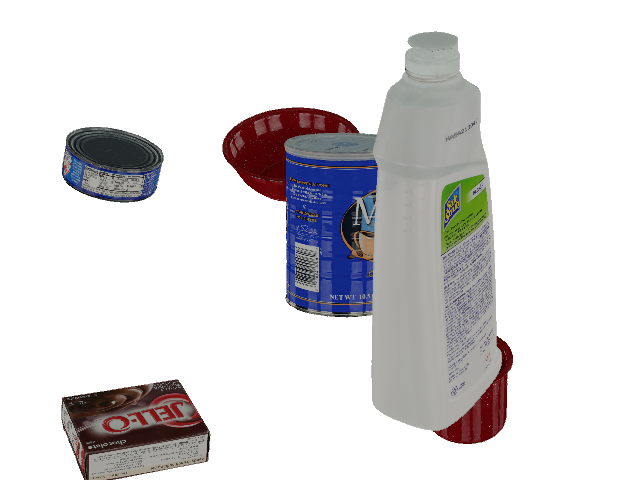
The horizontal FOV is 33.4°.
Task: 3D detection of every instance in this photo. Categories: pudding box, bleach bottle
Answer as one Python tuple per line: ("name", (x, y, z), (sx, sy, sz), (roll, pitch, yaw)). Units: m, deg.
("pudding box", (-0.164, 0.168, 0.946), (0.113, 0.039, 0.090), (-8, 26, -24))
("bleach bottle", (0.073, -0.008, 0.665), (0.068, 0.251, 0.102), (16, 35, 29))

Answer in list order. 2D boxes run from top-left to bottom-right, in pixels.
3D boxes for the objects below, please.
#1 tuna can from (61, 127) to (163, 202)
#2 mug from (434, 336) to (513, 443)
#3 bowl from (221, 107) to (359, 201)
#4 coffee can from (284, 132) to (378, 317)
("tuna can", (-0.183, -0.067, 0.940), (0.086, 0.034, 0.086), (13, 26, -7))
("mug", (0.149, 0.141, 1.070), (0.093, 0.081, 0.117), (8, 35, 21))
("bowl", (-0.032, -0.093, 1.246), (0.162, 0.055, 0.162), (-2, 37, 1))
("coffee can", (0.020, -0.016, 0.921), (0.103, 0.140, 0.103), (0, 15, 0))
